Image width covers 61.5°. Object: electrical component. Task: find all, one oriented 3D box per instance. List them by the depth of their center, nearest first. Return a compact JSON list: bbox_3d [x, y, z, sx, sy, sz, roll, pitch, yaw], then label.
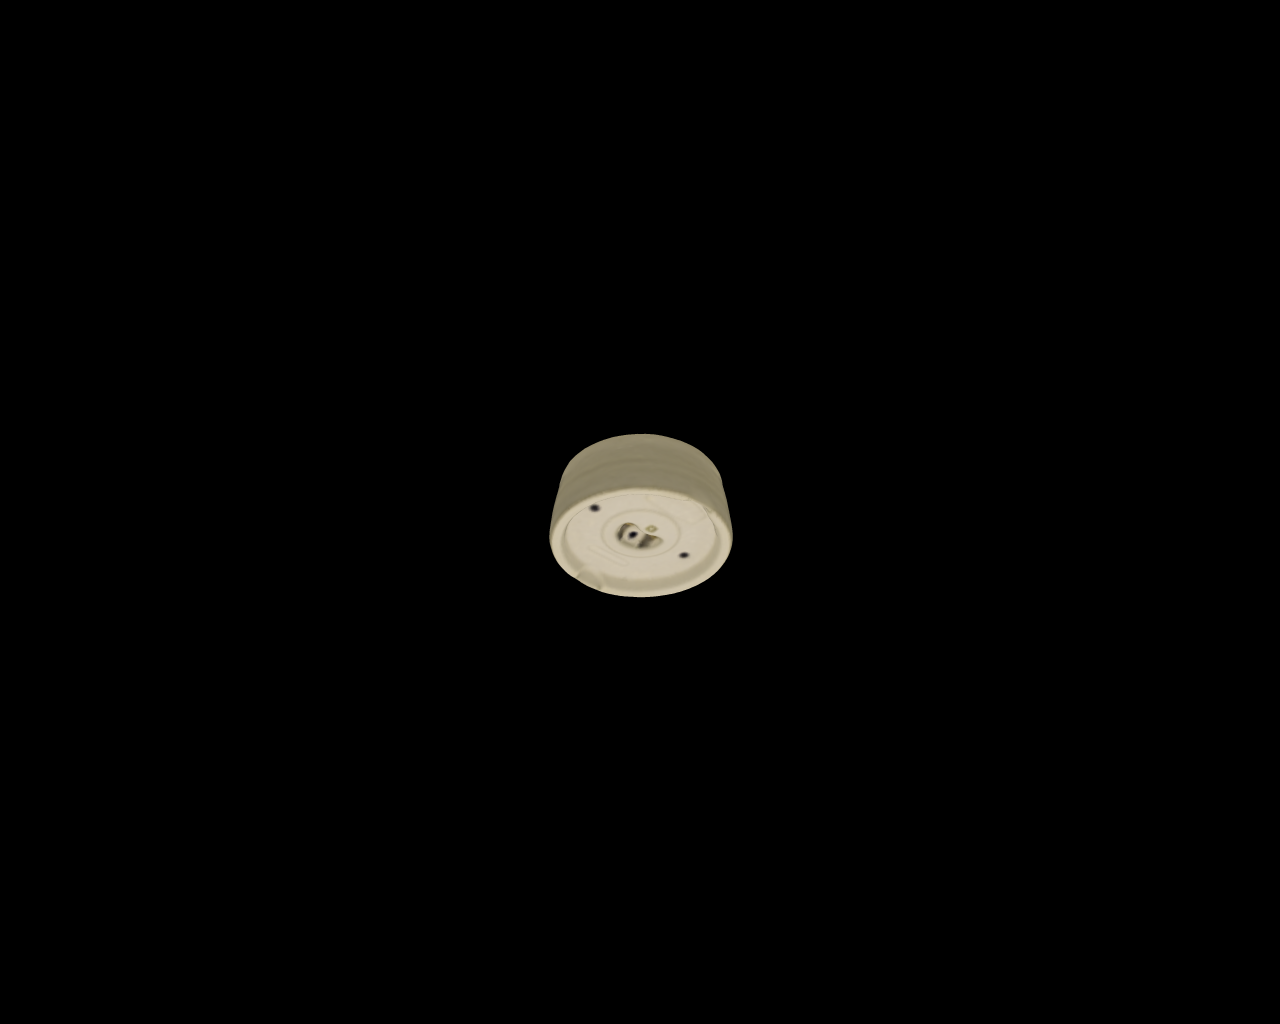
[{"bbox_3d":[0.001,-0.003,0.650,0.108,0.060,0.108,0,-39,0],"label":"electrical component"}]
